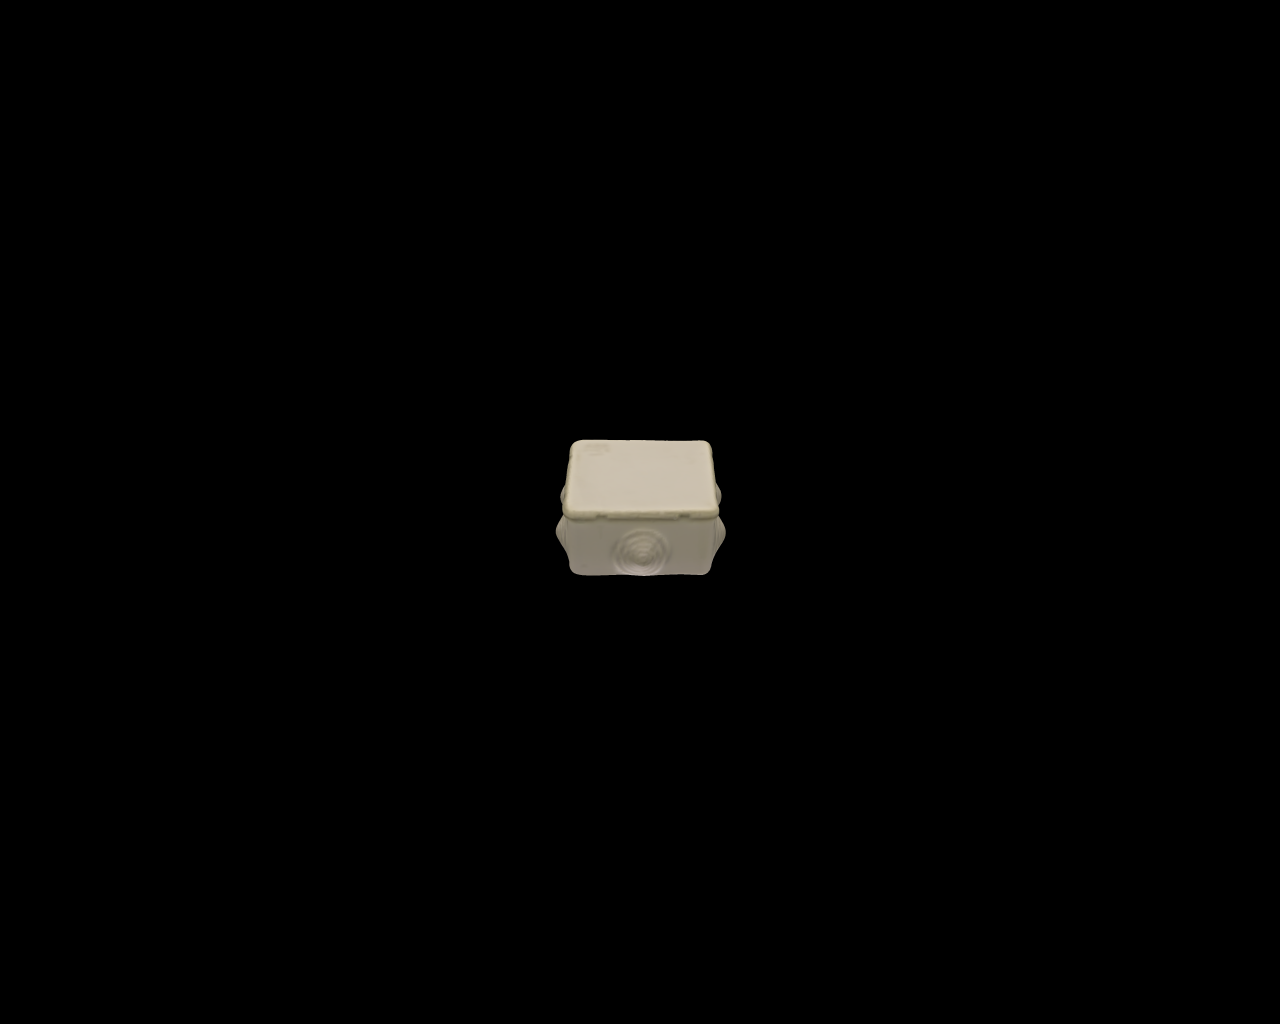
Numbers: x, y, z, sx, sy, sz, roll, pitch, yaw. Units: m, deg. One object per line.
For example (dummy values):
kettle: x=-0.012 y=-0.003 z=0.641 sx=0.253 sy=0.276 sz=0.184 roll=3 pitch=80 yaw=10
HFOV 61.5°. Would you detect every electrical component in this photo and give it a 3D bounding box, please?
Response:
electrical component: x=0.001 y=-0.003 z=0.650 sx=0.100 sy=0.048 sz=0.100 roll=0 pitch=32 yaw=0
